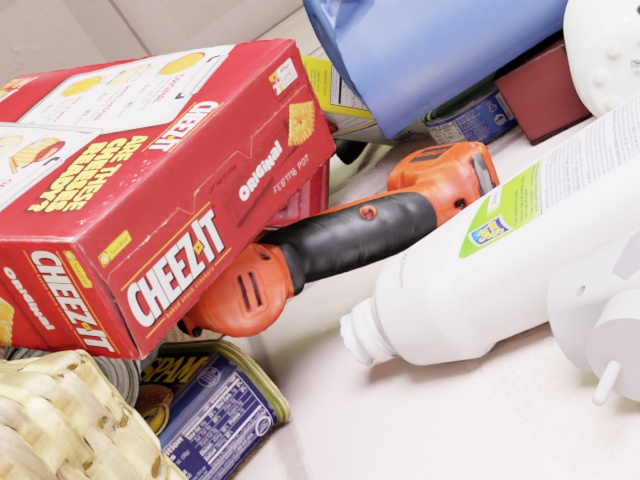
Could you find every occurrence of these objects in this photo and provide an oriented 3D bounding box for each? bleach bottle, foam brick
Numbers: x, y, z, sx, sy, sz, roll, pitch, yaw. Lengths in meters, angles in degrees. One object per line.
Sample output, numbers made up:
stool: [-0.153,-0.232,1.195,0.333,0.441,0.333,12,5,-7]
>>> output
bleach bottle: [0.117,-0.012,0.471,0.251,0.068,0.102,-31,15,26]
foam brick: [0.152,-0.108,0.699,0.053,0.051,0.078,-27,17,27]

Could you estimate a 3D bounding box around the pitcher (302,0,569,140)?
pitcher: [0.112,-0.175,0.674,0.243,0.145,0.149,-29,29,7]

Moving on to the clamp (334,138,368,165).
clamp: [0.050,-0.124,1.000,0.209,0.036,0.165,-39,16,-16]

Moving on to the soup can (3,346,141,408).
soup can: [-0.127,0.049,0.557,0.068,0.068,0.102,-34,26,7]

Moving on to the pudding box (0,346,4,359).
pudding box: [-0.175,0.085,0.701,0.090,0.113,0.039,-24,20,39]

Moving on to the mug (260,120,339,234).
mug: [-0.032,-0.048,0.795,0.093,0.081,0.117,2,-4,-8]

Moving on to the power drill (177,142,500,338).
power drill: [-0.004,0.001,0.599,0.187,0.057,0.185,-21,10,-18]

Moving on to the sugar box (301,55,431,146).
sugar box: [0.008,-0.109,0.833,0.175,0.048,0.093,3,-5,-30]

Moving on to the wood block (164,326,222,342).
wood block: [-0.152,0.047,0.817,0.090,0.090,0.206,-40,15,-16]

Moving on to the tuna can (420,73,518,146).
tuna can: [0.118,-0.098,0.779,0.086,0.033,0.086,-33,15,10]

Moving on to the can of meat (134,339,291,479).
can of meat: [-0.077,0.101,0.556,0.083,0.057,0.102,-47,19,-28]

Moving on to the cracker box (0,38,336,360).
cracker box: [-0.123,-0.022,0.526,0.214,0.072,0.164,1,38,38]
